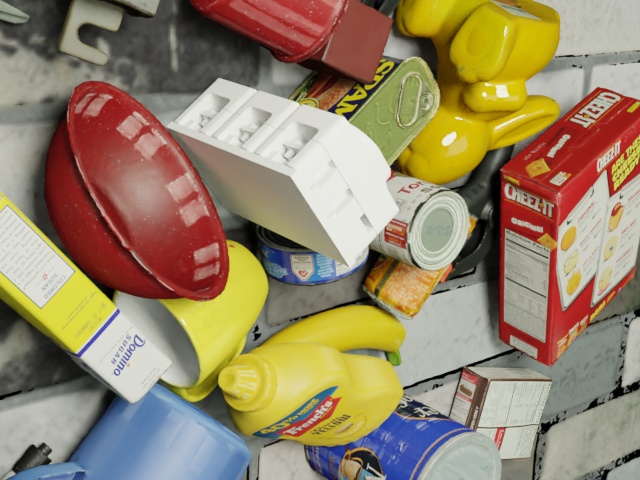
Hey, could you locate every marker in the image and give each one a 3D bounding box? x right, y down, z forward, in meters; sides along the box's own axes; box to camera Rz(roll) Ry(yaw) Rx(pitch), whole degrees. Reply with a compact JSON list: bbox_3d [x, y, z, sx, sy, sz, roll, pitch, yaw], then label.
[{"bbox_3d":[-0.231,0.189,0.740,0.121,0.020,0.020,-48,131,-17],"label":"marker"}]

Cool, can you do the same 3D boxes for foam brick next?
[{"bbox_3d":[0.005,-0.151,0.781,0.052,0.078,0.051,18,94,-43],"label":"foam brick"}]

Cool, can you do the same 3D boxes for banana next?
[{"bbox_3d":[0.010,0.090,0.902,0.197,0.037,0.070,-4,109,-40],"label":"banana"}]

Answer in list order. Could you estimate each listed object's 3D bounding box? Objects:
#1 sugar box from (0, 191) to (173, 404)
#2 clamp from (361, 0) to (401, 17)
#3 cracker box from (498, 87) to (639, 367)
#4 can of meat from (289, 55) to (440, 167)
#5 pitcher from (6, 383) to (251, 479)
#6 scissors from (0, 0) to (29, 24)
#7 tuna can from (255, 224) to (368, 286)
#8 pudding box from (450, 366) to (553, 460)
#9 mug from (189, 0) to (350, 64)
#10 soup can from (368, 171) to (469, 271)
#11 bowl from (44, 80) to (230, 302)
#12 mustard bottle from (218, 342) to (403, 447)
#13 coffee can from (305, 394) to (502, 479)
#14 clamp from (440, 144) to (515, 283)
[{"bbox_3d":[-0.177,0.030,0.679,0.048,0.093,0.176,-48,130,-17],"label":"sugar box"},{"bbox_3d":[0.088,-0.262,0.772,0.210,0.036,0.164,-33,140,0],"label":"clamp"},{"bbox_3d":[0.238,-0.012,1.009,0.164,0.072,0.214,-39,139,-32],"label":"cracker box"},{"bbox_3d":[0.027,-0.098,0.815,0.102,0.084,0.057,-48,130,-17],"label":"can of meat"},{"bbox_3d":[-0.161,0.217,0.743,0.242,0.145,0.149,-57,171,-14],"label":"pitcher"},{"bbox_3d":[-0.264,-0.142,0.593,0.201,0.016,0.096,36,83,-43],"label":"scissors"},{"bbox_3d":[-0.005,0.001,0.823,0.086,0.086,0.034,-25,123,-32],"label":"tuna can"},{"bbox_3d":[0.180,0.176,1.082,0.113,0.039,0.090,8,99,-45],"label":"pudding box"},{"bbox_3d":[-0.031,-0.188,0.725,0.081,0.093,0.117,19,110,-38],"label":"mug"},{"bbox_3d":[0.061,-0.020,0.861,0.068,0.102,0.068,-15,115,-36],"label":"soup can"},{"bbox_3d":[-0.127,-0.021,0.692,0.055,0.162,0.162,-29,134,18],"label":"bowl"},{"bbox_3d":[-0.017,0.117,0.817,0.096,0.058,0.191,-32,153,19],"label":"mustard bottle"},{"bbox_3d":[0.070,0.187,0.918,0.102,0.141,0.103,-16,115,-37],"label":"coffee can"},{"bbox_3d":[0.148,-0.039,0.974,0.171,0.039,0.120,-46,130,-24],"label":"clamp"}]
